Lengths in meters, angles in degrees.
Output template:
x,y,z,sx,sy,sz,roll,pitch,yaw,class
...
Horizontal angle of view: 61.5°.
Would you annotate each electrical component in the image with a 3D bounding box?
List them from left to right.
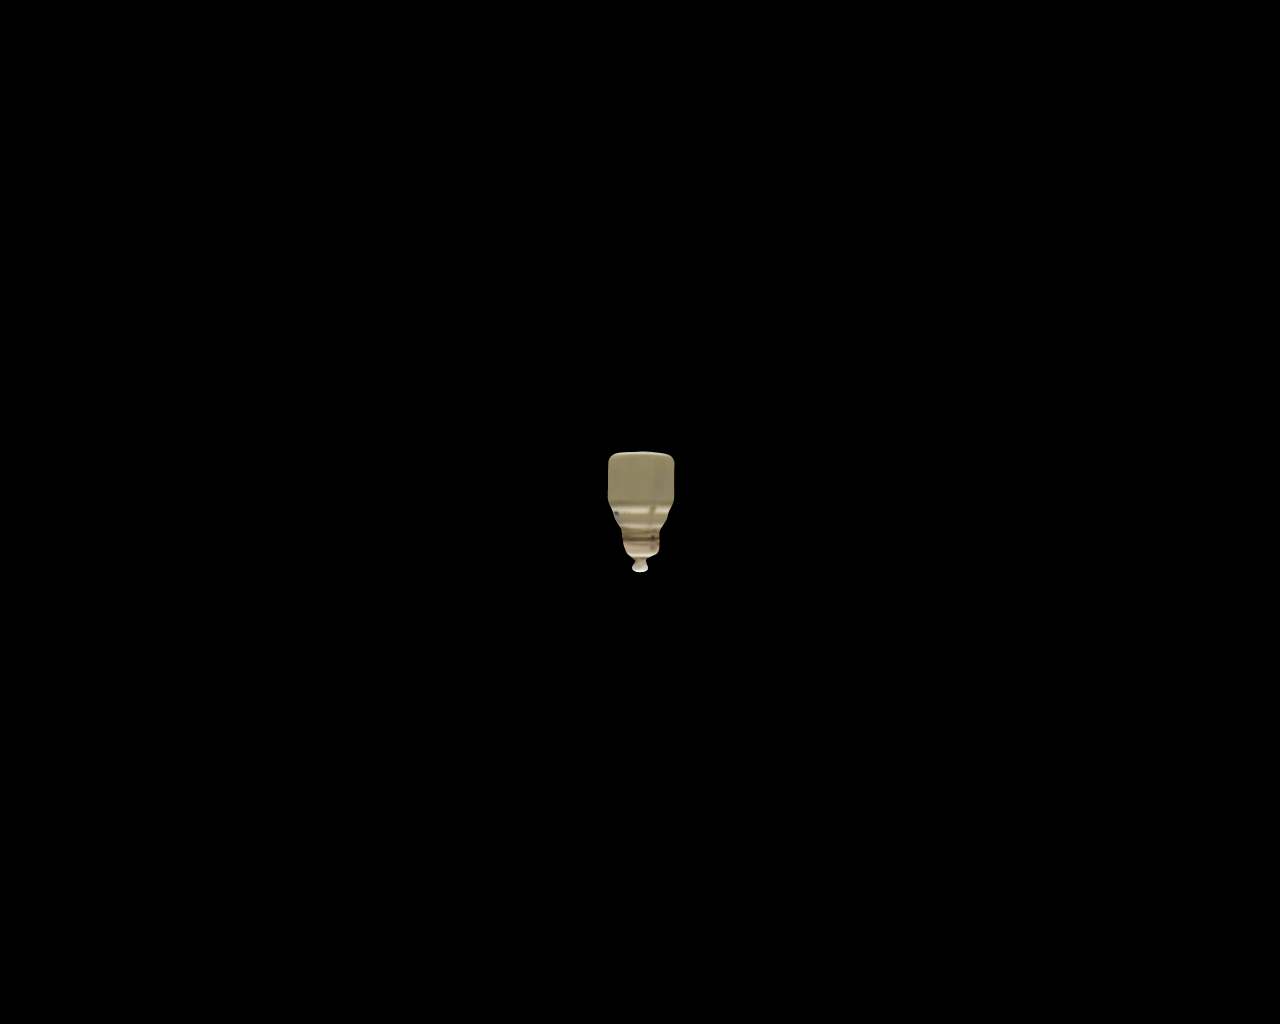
x,y,z,sx,sy,sz,roll,pitch,yaw,class
0.001,-0.003,0.650,0.040,0.078,0.040,0,0,0,electrical component
